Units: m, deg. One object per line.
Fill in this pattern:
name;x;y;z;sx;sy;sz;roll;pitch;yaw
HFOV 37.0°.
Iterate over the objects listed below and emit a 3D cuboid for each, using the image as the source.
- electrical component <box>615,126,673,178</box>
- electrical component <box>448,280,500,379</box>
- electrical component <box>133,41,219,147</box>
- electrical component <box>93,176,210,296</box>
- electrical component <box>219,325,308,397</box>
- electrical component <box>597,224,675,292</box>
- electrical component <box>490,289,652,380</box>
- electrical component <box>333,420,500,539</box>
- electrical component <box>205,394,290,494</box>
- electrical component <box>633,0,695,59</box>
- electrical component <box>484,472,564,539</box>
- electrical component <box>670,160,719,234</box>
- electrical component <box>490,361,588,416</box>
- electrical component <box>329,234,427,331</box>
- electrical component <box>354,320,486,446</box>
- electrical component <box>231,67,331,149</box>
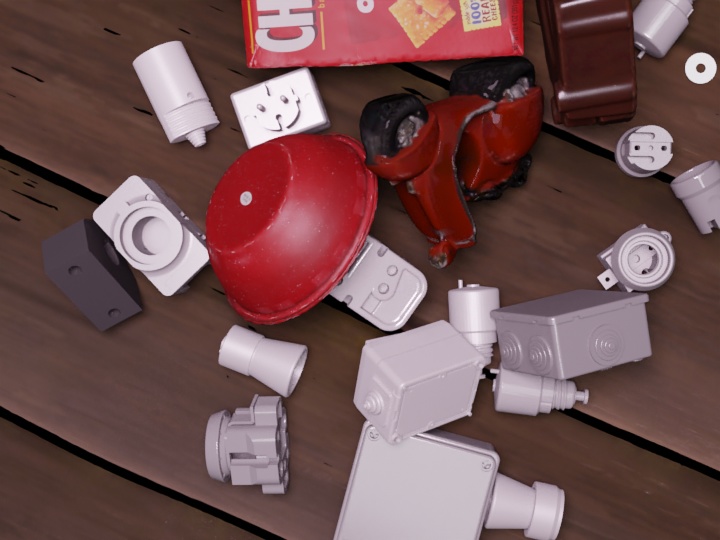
electrical component;0.222;-0.093;0.838;0.040;0.046;0.040;0;91;4
electrical component;0.092;0.047;0.853;0.040;0.040;0.078;-3;91;4
electrical component;-0.145;-0.137;0.862;0.043;0.043;0.081;-26;90;4
electrical component;-0.162;-0.027;0.860;0.050;0.056;0.089;-43;88;4
electrical component;-0.080;0.070;0.865;0.065;0.044;0.044;21;93;8
electrical component;0.217;-0.008;0.836;0.066;0.055;0.048;-36;89;4
electrical component;0.160;0.048;0.813;0.100;0.100;0.048;-12;96;-23
electrical component;0.044;0.179;0.851;0.109;0.056;0.108;15;92;3
electrical component;-0.090;0.140;0.858;0.057;0.058;0.078;-2;109;6
electrical component;0.239;-0.202;0.837;0.040;0.040;0.078;37;93;2
electrical component;0.130;0.188;0.852;0.055;0.045;0.045;12;92;3
electrical component;0.271;-0.057;0.840;0.040;0.040;0.046;-30;96;4
electrical component;0.140;0.095;0.851;0.078;0.040;0.040;7;92;3
electrical component;0.000;0.000;0.843;0.095;0.059;0.053;35;93;-11
electrical component;0.037;0.084;0.823;0.096;0.061;0.061;-15;132;-31
electrical component;-0.064;-0.126;0.840;0.066;0.077;0.047;-19;90;4
